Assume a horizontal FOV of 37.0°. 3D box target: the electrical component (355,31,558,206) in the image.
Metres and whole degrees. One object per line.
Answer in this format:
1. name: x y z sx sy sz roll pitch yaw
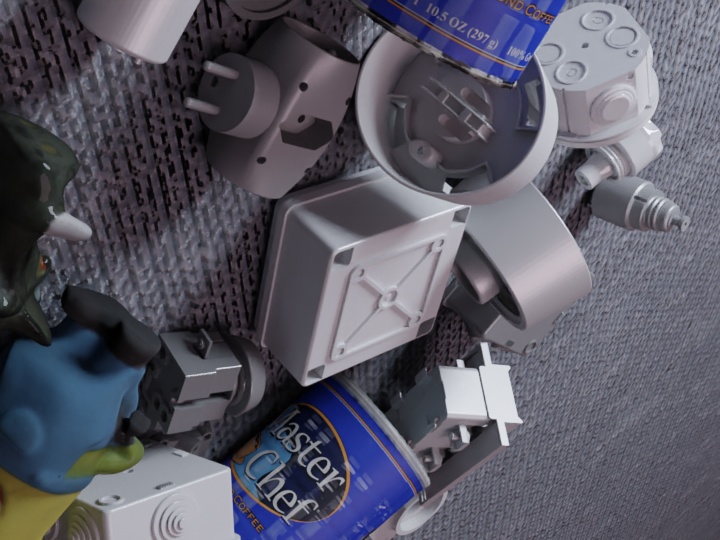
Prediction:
1. electrical component: 0.054 -0.084 0.573 0.099 0.099 0.064 -52 154 9

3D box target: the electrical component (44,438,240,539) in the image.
1. electrical component: -0.128 0.134 0.602 0.100 0.100 0.048 -12 104 -45

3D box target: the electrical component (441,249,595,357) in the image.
1. electrical component: 0.120 0.013 0.799 0.099 0.048 0.100 -51 147 9

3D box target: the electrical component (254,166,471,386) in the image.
1. electrical component: 0.000 0.000 0.638 0.109 0.056 0.108 -20 140 -35

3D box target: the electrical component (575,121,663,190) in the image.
1. electrical component: 0.182 -0.083 0.770 0.062 0.043 0.043 -40 148 -8

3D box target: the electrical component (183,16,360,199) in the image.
1. electrical component: -0.049 -0.079 0.505 0.079 0.043 0.077 7 121 -52

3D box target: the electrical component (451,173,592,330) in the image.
1. electrical component: 0.090 -0.011 0.687 0.060 0.108 0.108 -35 147 -5

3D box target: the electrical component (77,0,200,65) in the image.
1. electrical component: -0.080 -0.119 0.426 0.040 0.040 0.078 10 118 -53

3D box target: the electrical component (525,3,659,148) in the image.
1. electrical component: 0.138 -0.117 0.647 0.080 0.080 0.051 -39 143 -12

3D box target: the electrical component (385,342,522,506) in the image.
1. electrical component: 0.057 0.115 0.790 0.063 0.078 0.121 7 146 -25

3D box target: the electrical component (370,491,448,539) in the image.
1. electrical component: 0.033 0.175 0.874 0.089 0.056 0.050 -41 148 -9

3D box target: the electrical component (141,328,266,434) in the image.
1. electrical component: -0.088 0.062 0.617 0.055 0.048 0.066 -4 130 -38

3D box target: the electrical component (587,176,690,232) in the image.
1. electrical component: 0.213 -0.048 0.818 0.040 0.078 0.040 -28 131 -37
